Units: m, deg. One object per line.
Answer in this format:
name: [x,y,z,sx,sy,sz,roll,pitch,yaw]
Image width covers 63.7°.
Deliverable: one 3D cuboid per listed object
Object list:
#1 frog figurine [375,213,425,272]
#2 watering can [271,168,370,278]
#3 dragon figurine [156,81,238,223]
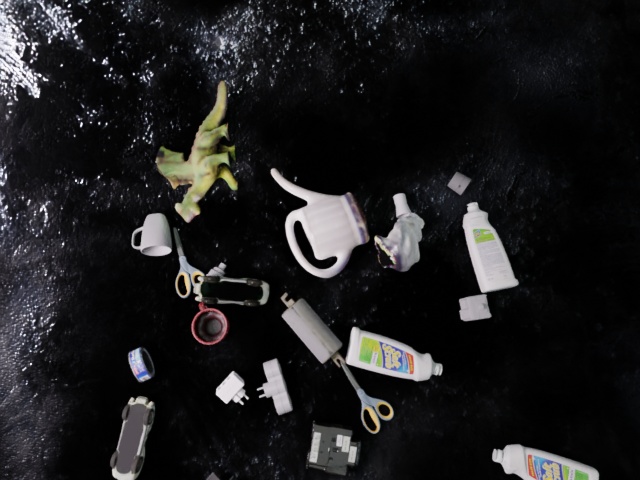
frog figurine: [0.240,0.005,1.420,0.161,0.123,0.135,-33,113,-16]
watering can: [0.004,-0.072,1.436,0.225,0.103,0.351,-19,78,-6]
dragon figurine: [-0.361,-0.250,1.481,0.242,0.121,0.415,-8,76,6]
